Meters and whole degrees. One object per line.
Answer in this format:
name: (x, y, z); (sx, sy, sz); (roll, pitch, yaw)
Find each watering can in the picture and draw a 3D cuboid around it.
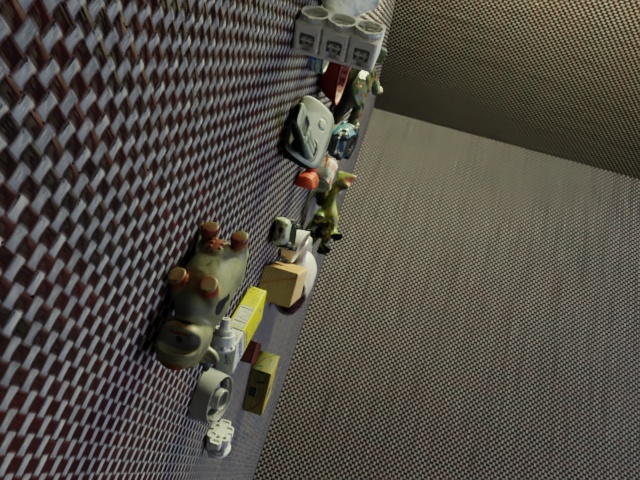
watering can: (-0.078, 0.153, 1.620); (0.229, 0.104, 0.340); (-64, 169, -57)

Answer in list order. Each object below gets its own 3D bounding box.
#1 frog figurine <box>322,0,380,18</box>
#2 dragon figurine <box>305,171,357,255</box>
frog figurine: (0.062, -0.504, 1.032); (0.135, 0.123, 0.161); (38, 75, -49)
dragon figurine: (0.005, -0.089, 1.770); (0.402, 0.121, 0.249); (-46, -152, 47)
